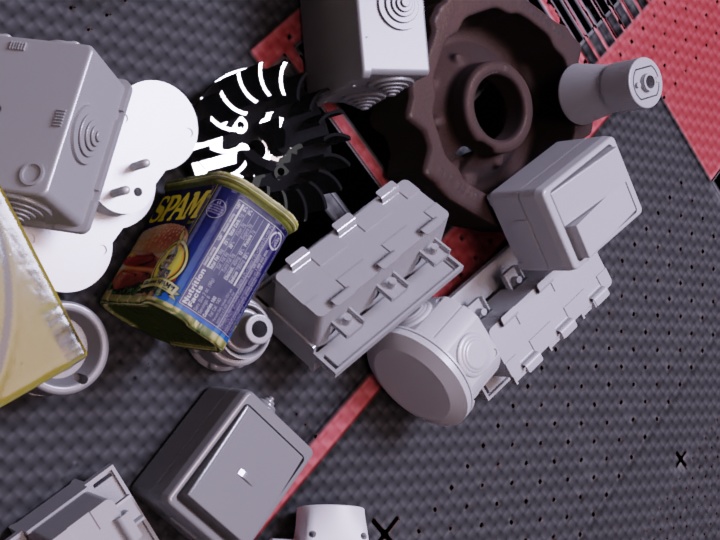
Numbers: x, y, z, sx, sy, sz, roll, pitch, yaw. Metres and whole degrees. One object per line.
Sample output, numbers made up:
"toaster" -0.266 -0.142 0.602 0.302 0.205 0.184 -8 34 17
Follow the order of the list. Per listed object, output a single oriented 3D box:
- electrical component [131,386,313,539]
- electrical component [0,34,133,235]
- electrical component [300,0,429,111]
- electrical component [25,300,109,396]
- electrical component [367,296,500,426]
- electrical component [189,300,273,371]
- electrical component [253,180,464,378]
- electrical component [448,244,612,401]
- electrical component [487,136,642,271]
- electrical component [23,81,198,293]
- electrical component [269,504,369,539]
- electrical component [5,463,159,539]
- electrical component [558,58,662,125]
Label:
"electrical component" -0.075 0.114 0.637 0.061 0.061 0.096 47 64 -23
"electrical component" -0.177 -0.072 0.554 0.048 0.100 0.099 61 40 -68
"electrical component" 0.002 -0.155 0.681 0.048 0.100 0.099 -4 87 -25
"electrical component" -0.169 0.042 0.586 0.055 0.047 0.055 2 86 -34
"electrical component" 0.049 0.060 0.713 0.051 0.080 0.080 -45 111 -33
"electrical component" -0.073 0.036 0.641 0.048 0.062 0.048 3 84 -30
"electrical component" 0.000 0.000 0.684 0.079 0.063 0.121 40 59 20
"electrical component" 0.119 0.026 0.771 0.121 0.063 0.078 -39 108 -29
"electrical component" 0.147 -0.048 0.732 0.096 0.061 0.061 -37 111 -29
"electrical component" -0.138 -0.048 0.596 0.052 0.074 0.138 42 66 -25
"electrical component" -0.036 0.186 0.667 0.079 0.043 0.077 6 70 -15
"electrical component" -0.134 0.181 0.593 0.079 0.063 0.121 -36 107 -30
"electrical component" 0.177 -0.127 0.751 0.044 0.065 0.044 0 90 -35
